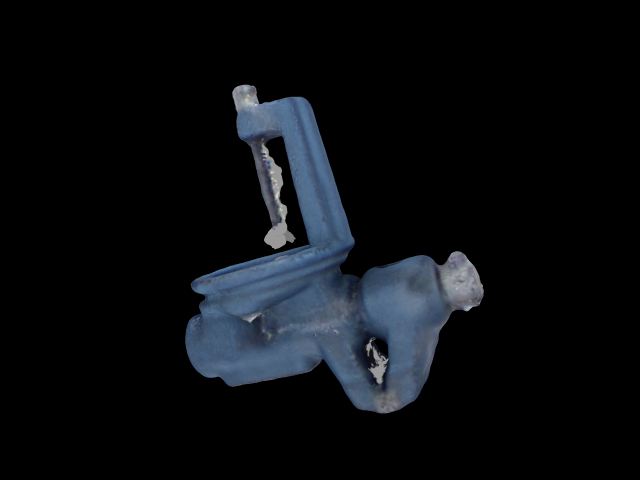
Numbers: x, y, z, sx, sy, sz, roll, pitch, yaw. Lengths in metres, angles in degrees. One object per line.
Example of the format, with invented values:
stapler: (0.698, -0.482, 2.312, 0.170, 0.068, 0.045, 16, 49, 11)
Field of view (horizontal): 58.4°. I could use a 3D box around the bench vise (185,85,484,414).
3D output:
bench vise: (0.004, 0.000, 0.412, 0.207, 0.220, 0.121, 0, 7, 0)
